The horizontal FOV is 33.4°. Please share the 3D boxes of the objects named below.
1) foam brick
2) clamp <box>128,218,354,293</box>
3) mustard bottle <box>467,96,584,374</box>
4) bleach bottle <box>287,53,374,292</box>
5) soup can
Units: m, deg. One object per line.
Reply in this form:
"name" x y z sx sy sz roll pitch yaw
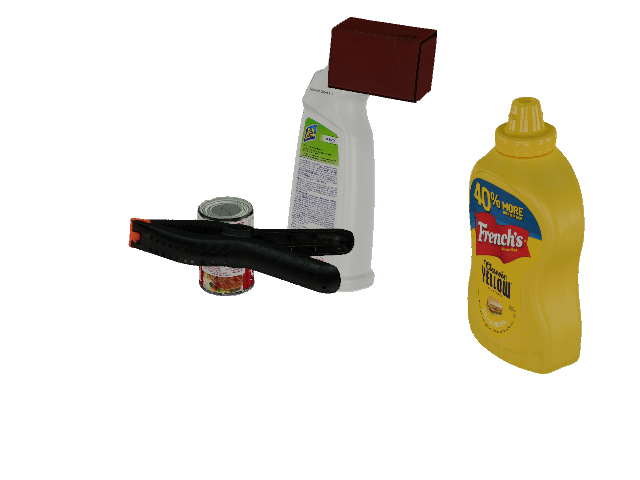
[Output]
"foam brick" 0.051 -0.149 0.878 0.078 0.051 0.053 13 25 18
"clamp" -0.070 0.008 0.960 0.210 0.036 0.164 6 12 -2
"mustard bottle" 0.144 -0.008 0.752 0.058 0.192 0.096 -16 29 -23
"bleach bottle" 0.019 -0.079 1.139 0.103 0.251 0.067 17 18 37
"soup can" -0.114 0.006 1.285 0.068 0.102 0.068 1 26 -1
